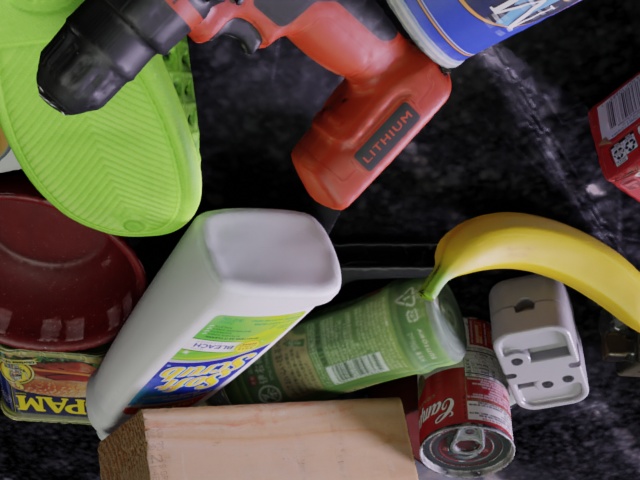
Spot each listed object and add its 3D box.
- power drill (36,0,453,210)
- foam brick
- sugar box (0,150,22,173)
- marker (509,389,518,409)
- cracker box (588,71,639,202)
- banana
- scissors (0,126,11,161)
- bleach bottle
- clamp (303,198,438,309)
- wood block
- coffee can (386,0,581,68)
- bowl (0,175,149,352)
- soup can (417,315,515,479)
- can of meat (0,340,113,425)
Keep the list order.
[{"bbox_3d":[-0.029,-0.097,0.557,0.184,0.057,0.187,-46,130,2],"label":"power drill"},{"bbox_3d":[0.082,0.138,0.854,0.051,0.053,0.078,-32,128,32],"label":"foam brick"},{"bbox_3d":[-0.236,-0.110,0.614,0.093,0.048,0.176,-9,139,11],"label":"sugar box"},{"bbox_3d":[0.145,0.133,0.868,0.020,0.020,0.121,30,131,-26],"label":"marker"},{"bbox_3d":[0.293,-0.052,0.623,0.213,0.072,0.164,28,132,-25],"label":"cracker box"},{"bbox_3d":[0.154,0.020,0.717,0.197,0.069,0.037,10,175,-19],"label":"banana"},{"bbox_3d":[-0.262,-0.041,0.624,0.202,0.016,0.096,-35,133,21],"label":"scissors"},{"bbox_3d":[-0.090,0.075,0.731,0.102,0.068,0.251,1,145,-34],"label":"bleach bottle"},{"bbox_3d":[-0.005,0.001,0.724,0.172,0.039,0.120,-20,122,22],"label":"clamp"},{"bbox_3d":[-0.041,0.170,0.757,0.205,0.090,0.091,3,154,-32],"label":"wood block"},{"bbox_3d":[0.100,-0.157,0.499,0.140,0.103,0.102,-24,131,26],"label":"coffee can"},{"bbox_3d":[-0.194,0.007,0.728,0.162,0.055,0.162,2,137,1],"label":"bowl"},{"bbox_3d":[0.106,0.115,0.790,0.068,0.102,0.068,2,137,1],"label":"soup can"},{"bbox_3d":[-0.197,0.094,0.821,0.102,0.057,0.084,4,134,-2],"label":"can of meat"}]
